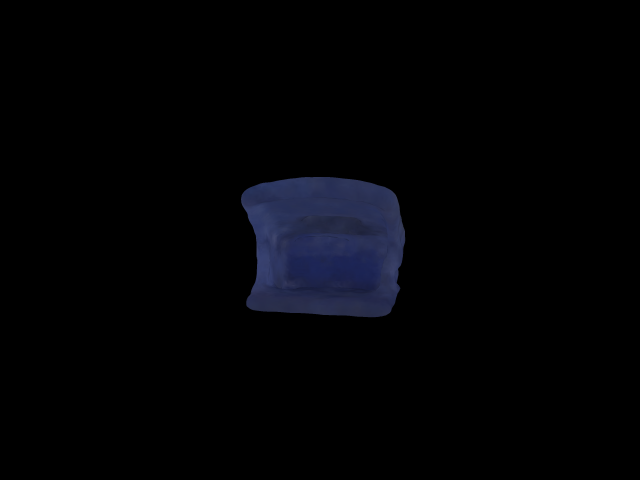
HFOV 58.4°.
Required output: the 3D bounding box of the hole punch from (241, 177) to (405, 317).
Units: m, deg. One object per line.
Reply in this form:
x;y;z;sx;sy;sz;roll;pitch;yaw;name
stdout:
0.004;0.001;0.400;0.108;0.091;0.101;1;7;12;hole punch
